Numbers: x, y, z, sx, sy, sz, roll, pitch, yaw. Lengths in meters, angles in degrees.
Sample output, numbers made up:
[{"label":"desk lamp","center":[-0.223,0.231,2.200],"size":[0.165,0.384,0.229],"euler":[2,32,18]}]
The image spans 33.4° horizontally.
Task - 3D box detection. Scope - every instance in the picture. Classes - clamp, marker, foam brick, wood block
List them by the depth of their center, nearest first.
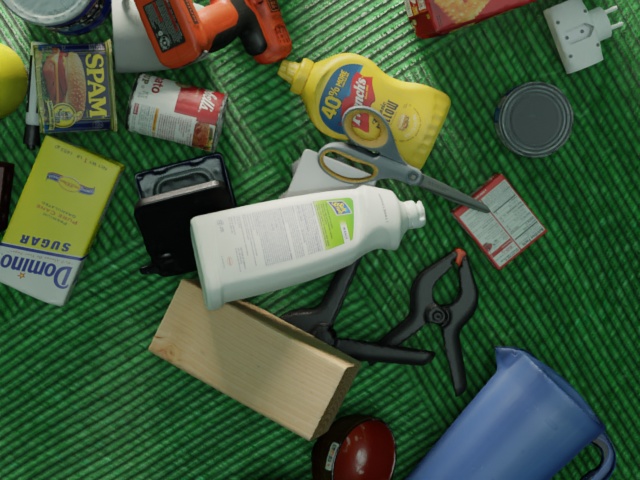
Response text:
[{"label":"wood block","center":[-0.070,0.129,1.180],"size":[0.206,0.090,0.091],"euler":[27,94,14]},{"label":"foam brick","center":[-0.377,-0.052,1.197],"size":[0.051,0.053,0.078],"euler":[9,97,-3]},{"label":"marker","center":[-0.321,-0.162,1.202],"size":[0.020,0.020,0.121],"euler":[6,96,-3]},{"label":"clamp","center":[0.007,0.101,1.229],"size":[0.210,0.036,0.164],"euler":[-23,83,9]},{"label":"clamp","center":[0.143,0.096,1.239],"size":[0.120,0.039,0.171],"euler":[28,99,-5]}]

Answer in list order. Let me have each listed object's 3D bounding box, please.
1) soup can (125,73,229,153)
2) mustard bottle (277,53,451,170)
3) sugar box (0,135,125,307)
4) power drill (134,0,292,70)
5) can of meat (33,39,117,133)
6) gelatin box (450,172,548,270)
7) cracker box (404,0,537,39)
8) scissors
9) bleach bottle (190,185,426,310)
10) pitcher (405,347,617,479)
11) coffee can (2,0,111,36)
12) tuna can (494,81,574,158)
[{"label":"soup can","center":[-0.159,-0.141,1.186],"size":[0.102,0.068,0.068],"euler":[14,96,-3]},{"label":"mustard bottle","center":[0.043,-0.155,1.197],"size":[0.191,0.058,0.096],"euler":[24,101,-4]},{"label":"sugar box","center":[-0.298,-0.021,1.206],"size":[0.093,0.048,0.176],"euler":[23,94,-4]},{"label":"power drill","center":[-0.115,-0.263,1.123],"size":[0.057,0.187,0.184],"euler":[-19,97,37]},{"label":"can of meat","center":[-0.270,-0.168,1.176],"size":[0.083,0.057,0.102],"euler":[-4,98,-14]},{"label":"gelatin box","center":[0.206,-0.021,1.233],"size":[0.073,0.030,0.089],"euler":[-40,96,1]},{"label":"cracker box","center":[0.203,-0.277,1.136],"size":[0.213,0.164,0.072],"euler":[-16,99,0]},{"label":"scissors","center":[0.099,-0.090,1.174],"size":[0.201,0.016,0.096],"euler":[9,105,-4]},{"label":"bleach bottle","center":[-0.008,0.001,1.145],"size":[0.250,0.068,0.102],"euler":[-11,75,-10]},{"label":"pitcher","center":[0.205,0.256,1.215],"size":[0.243,0.149,0.144],"euler":[-48,127,7]},{"label":"coffee can","center":[-0.277,-0.273,1.130],"size":[0.103,0.140,0.103],"euler":[0,97,-2]},{"label":"tuna can","center":[0.243,-0.137,1.218],"size":[0.086,0.034,0.086],"euler":[0,97,-2]}]
